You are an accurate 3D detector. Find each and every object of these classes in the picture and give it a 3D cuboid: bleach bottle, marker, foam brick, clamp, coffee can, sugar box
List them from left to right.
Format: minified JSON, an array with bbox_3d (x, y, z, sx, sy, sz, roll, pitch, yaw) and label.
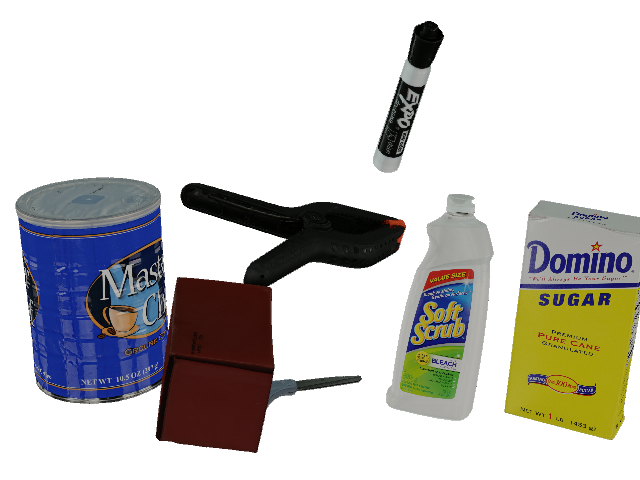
[{"bbox_3d":[-0.165,0.034,0.788,0.103,0.140,0.103,-1,19,0],"label":"coffee can"},{"bbox_3d":[-0.053,0.061,0.544,0.053,0.051,0.078,8,27,-7],"label":"foam brick"},{"bbox_3d":[-0.010,-0.001,0.971,0.209,0.036,0.165,4,29,-24],"label":"clamp"},{"bbox_3d":[0.056,-0.091,0.688,0.020,0.020,0.121,0,-40,-14],"label":"marker"},{"bbox_3d":[0.137,0.072,1.204,0.103,0.251,0.068,9,14,18],"label":"bleach bottle"},{"bbox_3d":[0.204,0.063,0.849,0.093,0.176,0.048,11,23,23],"label":"sugar box"}]

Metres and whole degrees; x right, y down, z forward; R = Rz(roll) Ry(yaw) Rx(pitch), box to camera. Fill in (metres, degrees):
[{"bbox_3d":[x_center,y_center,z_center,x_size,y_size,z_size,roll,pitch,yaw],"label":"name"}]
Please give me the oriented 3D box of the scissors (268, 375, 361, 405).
[{"bbox_3d":[-0.041,0.174,1.189,0.201,0.016,0.096,3,24,-13],"label":"scissors"}]
